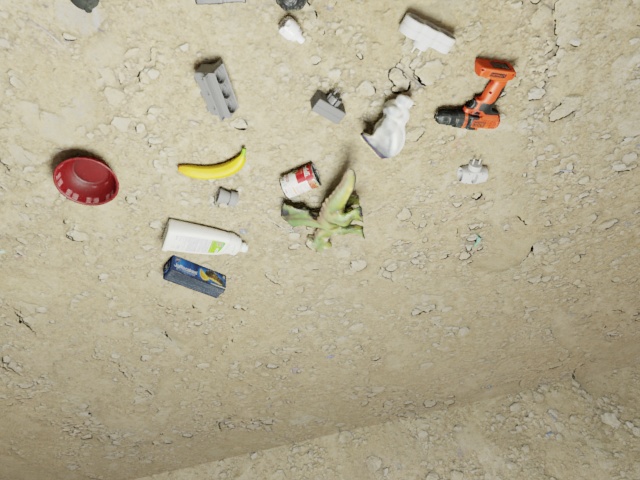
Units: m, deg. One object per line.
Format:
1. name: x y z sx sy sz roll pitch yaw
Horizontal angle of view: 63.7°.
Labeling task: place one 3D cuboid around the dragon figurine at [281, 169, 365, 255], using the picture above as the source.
1. dragon figurine: 0.005 -0.075 1.493 0.242 0.125 0.401 -6 147 7

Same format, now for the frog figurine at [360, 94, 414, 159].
1. frog figurine: 0.190 -0.290 1.326 0.158 0.124 0.137 -39 161 16
